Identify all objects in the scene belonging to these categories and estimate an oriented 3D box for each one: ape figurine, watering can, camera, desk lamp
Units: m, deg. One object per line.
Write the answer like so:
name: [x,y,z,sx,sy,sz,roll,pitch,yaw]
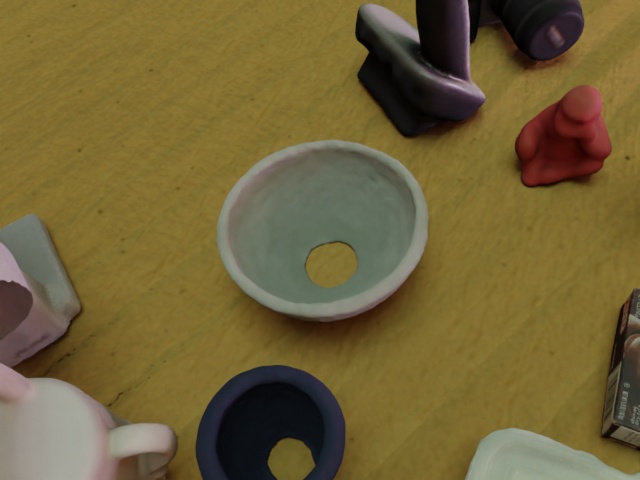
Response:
ape figurine: [0.217,-0.095,0.499,0.077,0.092,0.076,28,65,23]
watering can: [-0.179,0.139,0.341,0.173,0.194,0.100,-32,59,-12]
camera: [0.205,-0.258,0.598,0.143,0.101,0.136,-13,57,-1]
desk lamp: [-0.275,0.021,0.416,0.118,0.214,0.202,-32,59,-12]

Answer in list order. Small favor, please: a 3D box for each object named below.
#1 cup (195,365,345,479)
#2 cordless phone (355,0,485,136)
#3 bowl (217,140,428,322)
cup: [-0.020,0.150,0.373,0.092,0.095,0.117,-24,58,-8]
cordless phone: [0.091,-0.204,0.528,0.094,0.185,0.147,-30,59,-11]
bowl: [0.004,0.002,0.475,0.167,0.075,0.167,-3,58,5]
